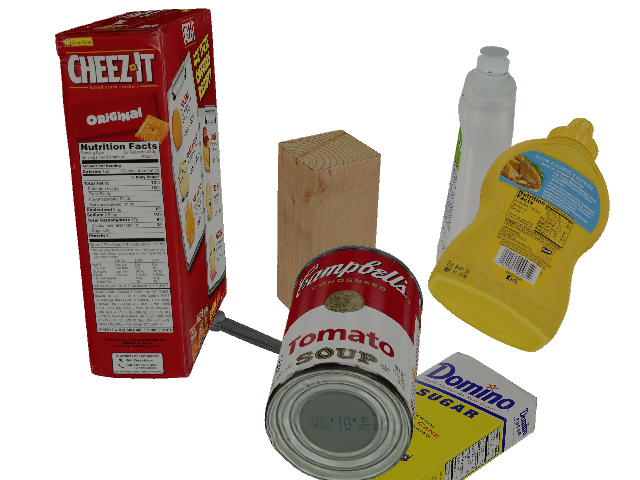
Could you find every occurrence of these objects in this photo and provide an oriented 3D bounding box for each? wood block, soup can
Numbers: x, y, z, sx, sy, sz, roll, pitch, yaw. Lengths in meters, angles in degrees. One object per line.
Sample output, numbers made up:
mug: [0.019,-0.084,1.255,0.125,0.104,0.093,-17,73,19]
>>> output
wood block: [0.006,-0.013,1.257,0.090,0.206,0.090,-14,32,-27]
soup can: [0.013,0.057,0.510,0.068,0.068,0.102,0,30,8]

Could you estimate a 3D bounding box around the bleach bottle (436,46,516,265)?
bleach bottle: [0.163,-0.071,1.084,0.068,0.251,0.102,2,32,-1]

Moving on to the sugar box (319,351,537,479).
sugar box: [0.088,0.161,0.886,0.175,0.048,0.093,-29,41,-31]

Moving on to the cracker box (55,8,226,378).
cracker box: [-0.111,-0.038,0.701,0.072,0.214,0.164,-1,16,4]

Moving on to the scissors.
scissors: [-0.091,0.056,0.901,0.202,0.016,0.096,13,26,13]

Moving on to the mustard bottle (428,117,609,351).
mustard bottle: [0.161,-0.018,0.795,0.096,0.191,0.058,30,-26,4]
